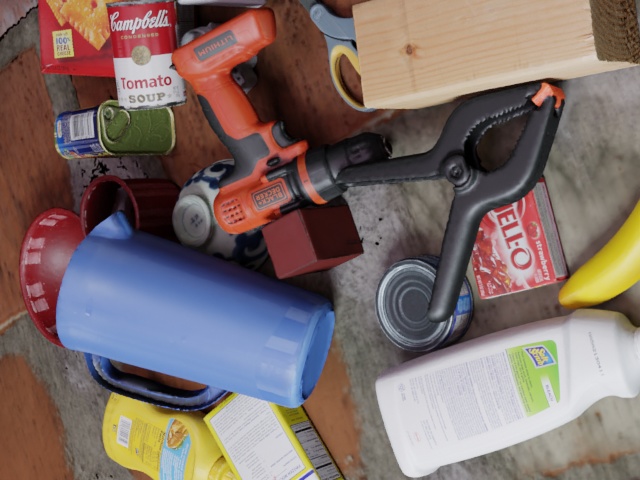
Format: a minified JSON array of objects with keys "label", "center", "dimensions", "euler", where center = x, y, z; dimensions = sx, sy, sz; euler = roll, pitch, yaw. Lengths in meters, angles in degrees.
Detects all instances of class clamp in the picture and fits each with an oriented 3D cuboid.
[{"label":"clamp","center":[0.111,-0.058,0.883],"dimensions":[0.165,0.036,0.210],"euler":[49,114,24]}]

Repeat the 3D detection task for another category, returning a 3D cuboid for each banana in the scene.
[{"label":"banana","center":[0.247,-0.022,0.818],"dimensions":[0.070,0.037,0.198],"euler":[42,119,49]}]

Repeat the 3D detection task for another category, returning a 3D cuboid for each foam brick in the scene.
[{"label":"foam brick","center":[-0.007,0.001,0.993],"dimensions":[0.051,0.078,0.053],"euler":[-25,79,36]}]

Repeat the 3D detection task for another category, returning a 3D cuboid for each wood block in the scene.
[{"label":"wood block","center":[0.138,-0.166,0.854],"dimensions":[0.207,0.090,0.091],"euler":[-6,92,39]}]

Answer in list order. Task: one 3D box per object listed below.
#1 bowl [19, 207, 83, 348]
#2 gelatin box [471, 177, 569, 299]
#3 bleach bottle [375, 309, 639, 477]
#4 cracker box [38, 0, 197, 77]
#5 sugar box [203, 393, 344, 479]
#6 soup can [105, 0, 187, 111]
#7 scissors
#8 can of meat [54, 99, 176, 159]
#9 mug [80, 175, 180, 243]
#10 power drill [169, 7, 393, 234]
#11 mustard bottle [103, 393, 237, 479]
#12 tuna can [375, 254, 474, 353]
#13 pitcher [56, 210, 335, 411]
[{"label":"bowl","center":[-0.276,0.041,1.226],"dimensions":[0.162,0.055,0.162],"euler":[5,98,38]},{"label":"gelatin box","center":[0.160,-0.001,0.890],"dimensions":[0.073,0.030,0.089],"euler":[-17,84,38]},{"label":"bleach bottle","center":[0.169,0.122,0.877],"dimensions":[0.251,0.067,0.102],"euler":[-21,85,35]},{"label":"cracker box","center":[-0.213,-0.276,1.105],"dimensions":[0.164,0.072,0.214],"euler":[8,106,26]},{"label":"sugar box","center":[-0.036,0.226,1.061],"dimensions":[0.093,0.048,0.176],"euler":[-42,72,30]},{"label":"soup can","center":[-0.167,-0.180,1.030],"dimensions":[0.069,0.068,0.102],"euler":[6,107,38]},{"label":"scissors","center":[0.017,-0.215,0.991],"dimensions":[0.096,0.016,0.202],"euler":[-35,74,36]},{"label":"can of meat","center":[-0.220,-0.116,1.138],"dimensions":[0.084,0.101,0.057],"euler":[-2,93,41]},{"label":"mug","center":[-0.191,-0.014,1.136],"dimensions":[0.093,0.081,0.117],"euler":[-30,76,36]},{"label":"power drill","center":[-0.043,-0.115,0.987],"dimensions":[0.185,0.057,0.187],"euler":[-22,92,21]},{"label":"mustard bottle","center":[-0.151,0.224,1.143],"dimensions":[0.192,0.058,0.096],"euler":[21,105,36]},{"label":"tuna can","center":[0.091,0.056,0.949],"dimensions":[0.086,0.033,0.086],"euler":[5,98,38]},{"label":"pitcher","center":[-0.117,0.083,1.015],"dimensions":[0.243,0.149,0.145],"euler":[17,67,13]}]
